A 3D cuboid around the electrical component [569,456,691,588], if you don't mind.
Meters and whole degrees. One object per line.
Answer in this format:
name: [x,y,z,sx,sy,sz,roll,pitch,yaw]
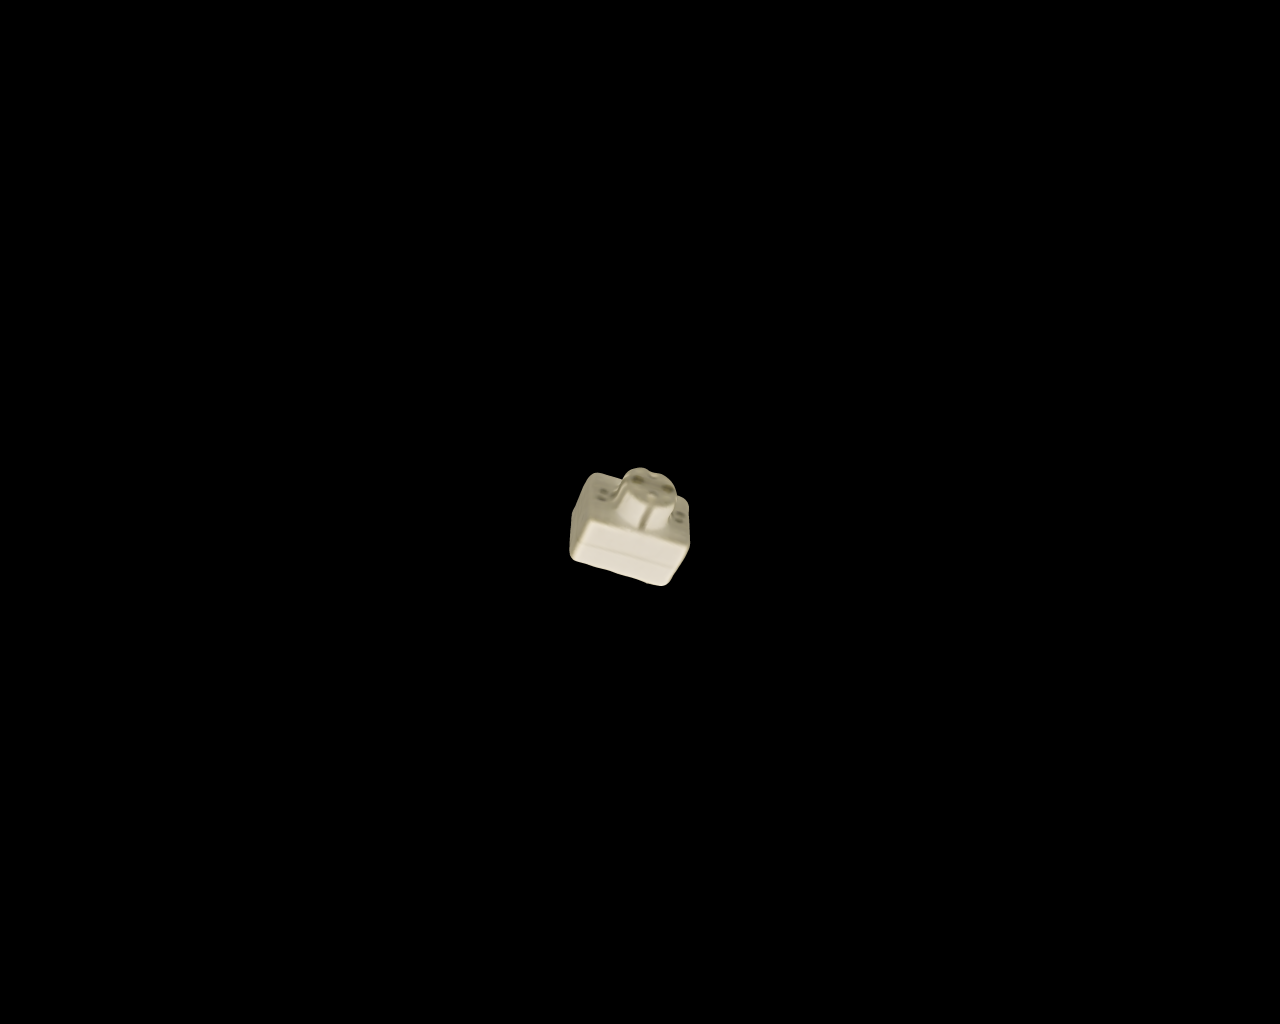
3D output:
electrical component: [0.001,-0.003,0.650,0.066,0.076,0.047,17,39,-14]
